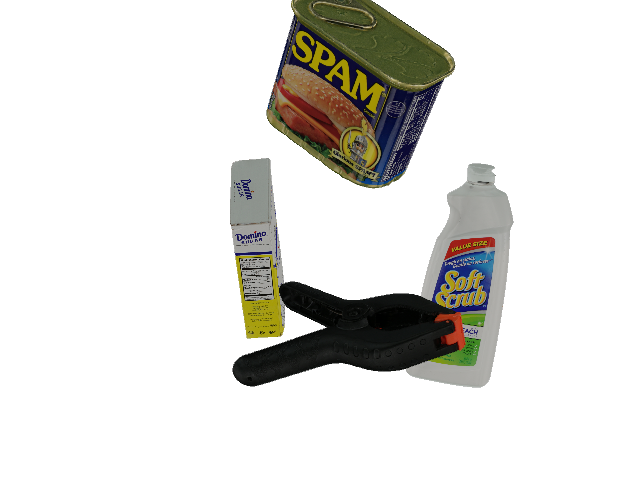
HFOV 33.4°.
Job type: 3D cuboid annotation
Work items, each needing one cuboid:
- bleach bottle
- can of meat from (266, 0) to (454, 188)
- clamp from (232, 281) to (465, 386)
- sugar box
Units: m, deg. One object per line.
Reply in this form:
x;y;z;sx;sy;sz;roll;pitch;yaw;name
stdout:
0.161;0.037;1.217;0.103;0.251;0.068;9;15;15;bleach bottle
0.020;-0.092;0.649;0.102;0.084;0.057;38;44;20;can of meat
0.019;0.074;0.804;0.172;0.039;0.120;1;38;30;clamp
-0.064;0.011;1.091;0.048;0.093;0.176;-5;-44;2;sugar box
